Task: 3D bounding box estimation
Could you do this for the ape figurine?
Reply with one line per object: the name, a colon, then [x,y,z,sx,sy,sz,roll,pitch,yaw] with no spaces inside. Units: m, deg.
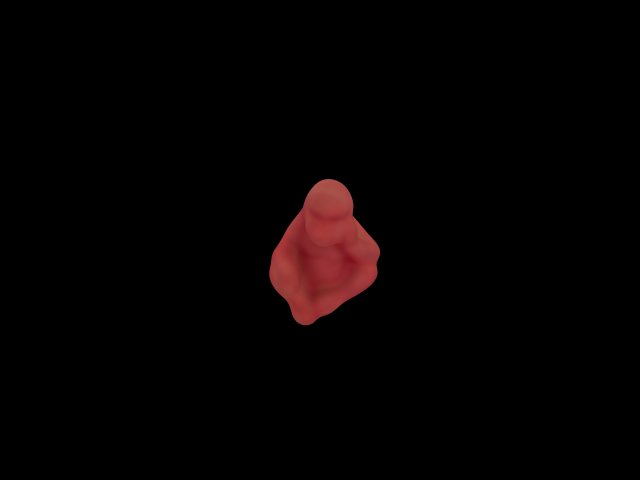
ape figurine: [0.004,0.001,0.400,0.077,0.092,0.076,1,34,2]
